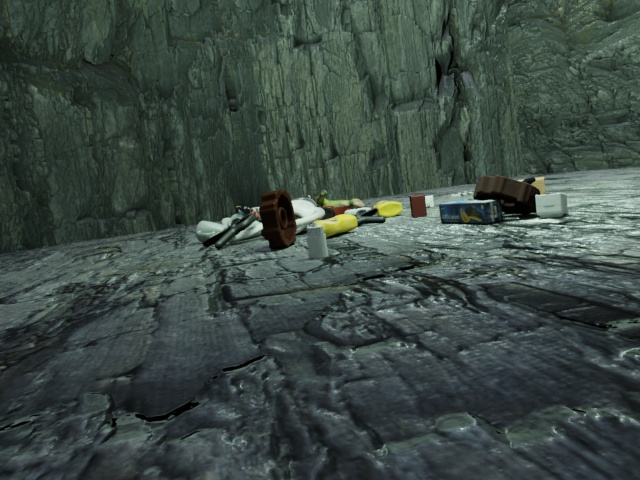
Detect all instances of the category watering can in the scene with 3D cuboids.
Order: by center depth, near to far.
[{"bbox_3d":[-0.141,-0.066,1.821,0.346,0.103,0.227,-13,14,16],"label":"watering can"}]

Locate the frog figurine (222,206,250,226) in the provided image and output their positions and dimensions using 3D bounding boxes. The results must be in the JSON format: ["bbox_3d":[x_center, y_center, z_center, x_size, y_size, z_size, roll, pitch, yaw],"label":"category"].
[{"bbox_3d":[-0.361,-0.063,2.221,0.158,0.122,0.139,-44,4,17],"label":"frog figurine"}]

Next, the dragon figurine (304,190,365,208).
[{"bbox_3d":[0.007,-0.111,2.208,0.407,0.124,0.242,-16,-18,37],"label":"dragon figurine"}]
